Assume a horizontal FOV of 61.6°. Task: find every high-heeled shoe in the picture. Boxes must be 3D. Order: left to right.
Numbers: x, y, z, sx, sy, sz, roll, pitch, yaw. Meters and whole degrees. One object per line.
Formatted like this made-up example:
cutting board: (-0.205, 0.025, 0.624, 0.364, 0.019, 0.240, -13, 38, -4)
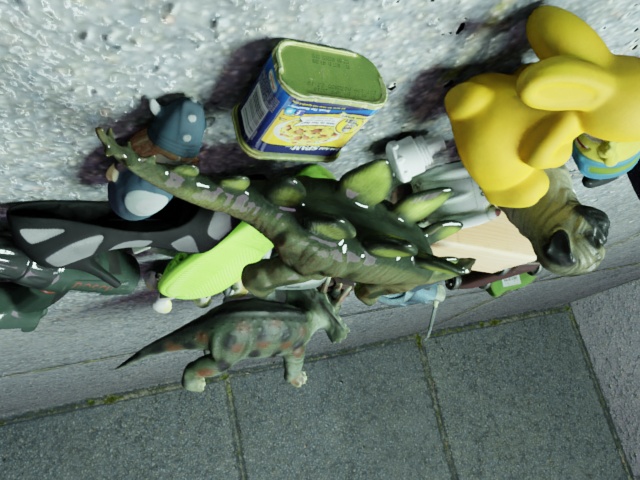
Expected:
high-heeled shoe: (-0.189, -0.038, 0.563, 0.249, 0.086, 0.145, -33, 128, 5)

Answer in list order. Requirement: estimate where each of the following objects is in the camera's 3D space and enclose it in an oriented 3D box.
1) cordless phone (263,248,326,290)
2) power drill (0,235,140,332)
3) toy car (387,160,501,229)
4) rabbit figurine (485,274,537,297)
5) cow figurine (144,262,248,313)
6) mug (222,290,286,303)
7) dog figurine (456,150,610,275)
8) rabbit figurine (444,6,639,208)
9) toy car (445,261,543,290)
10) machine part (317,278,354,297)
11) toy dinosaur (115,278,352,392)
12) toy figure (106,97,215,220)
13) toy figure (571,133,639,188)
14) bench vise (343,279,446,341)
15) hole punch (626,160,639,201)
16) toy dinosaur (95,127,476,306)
cordless phone: (-0.001, -0.002, 0.750, 0.146, 0.089, 0.184, 6, 150, -47)
power drill: (-0.364, 0.051, 0.672, 0.207, 0.086, 0.232, -31, 160, 26)
toy car: (0.121, -0.046, 0.633, 0.056, 0.073, 0.202, -18, -173, -39)
rabbit figurine: (0.416, 0.036, 1.178, 0.159, 0.121, 0.170, -23, 180, 8)
cow figurine: (-0.181, 0.061, 0.845, 0.167, 0.068, 0.098, -4, 155, -31)
mug: (-0.134, 0.099, 0.988, 0.110, 0.081, 0.107, -18, 152, 25)
dog figurine: (0.242, -0.039, 0.618, 0.121, 0.190, 0.172, -17, 164, 13)
rabbit figurine: (0.207, -0.120, 0.464, 0.173, 0.122, 0.162, -1, 149, 35)
toy car: (0.309, 0.054, 0.967, 0.089, 0.053, 0.202, 3, 163, -20)
machine part: (-0.020, 0.095, 1.085, 0.179, 0.056, 0.179, -12, 162, -4)
toy dinosaur: (-0.112, 0.149, 0.887, 0.405, 0.131, 0.192, -1, 125, -33)
toy figure: (-0.142, -0.067, 0.475, 0.064, 0.058, 0.154, -26, 174, -44)
toy figure: (0.328, -0.124, 0.601, 0.089, 0.082, 0.180, -36, 151, 8)
bench vise: (0.158, 0.067, 0.947, 0.223, 0.129, 0.240, 29, 157, -14)
hole punch: (0.428, -0.103, 0.667, 0.092, 0.142, 0.115, -19, 174, 31)
toy dinosaur: (0.011, -0.010, 0.515, 0.471, 0.105, 0.199, 10, 159, -36)
